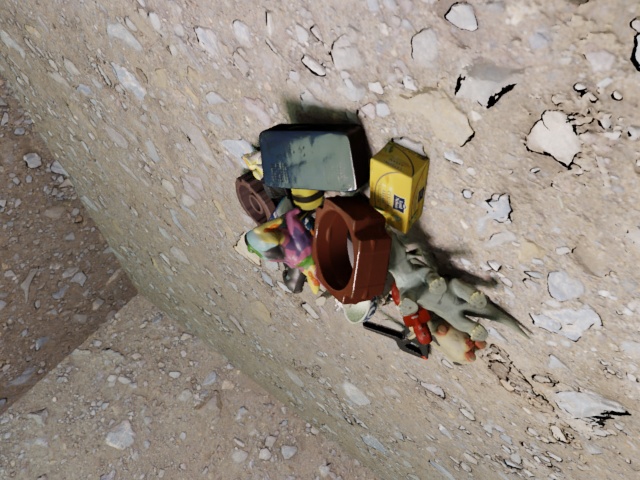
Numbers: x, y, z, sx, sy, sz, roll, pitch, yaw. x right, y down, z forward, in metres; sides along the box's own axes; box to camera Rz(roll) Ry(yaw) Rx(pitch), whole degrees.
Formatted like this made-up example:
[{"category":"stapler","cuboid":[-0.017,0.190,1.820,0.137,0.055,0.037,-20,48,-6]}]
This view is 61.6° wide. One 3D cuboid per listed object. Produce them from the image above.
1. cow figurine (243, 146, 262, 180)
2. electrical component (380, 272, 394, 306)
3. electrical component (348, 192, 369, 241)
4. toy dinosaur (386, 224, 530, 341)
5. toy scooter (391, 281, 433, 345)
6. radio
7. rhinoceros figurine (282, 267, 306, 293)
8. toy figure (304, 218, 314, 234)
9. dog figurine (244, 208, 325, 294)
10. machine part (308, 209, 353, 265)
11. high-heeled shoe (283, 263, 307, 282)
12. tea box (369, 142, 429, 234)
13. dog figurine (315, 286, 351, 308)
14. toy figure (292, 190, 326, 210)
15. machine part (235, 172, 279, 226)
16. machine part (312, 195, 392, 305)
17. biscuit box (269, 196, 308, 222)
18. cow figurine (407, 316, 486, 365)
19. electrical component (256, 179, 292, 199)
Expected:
[{"category":"cow figurine","cuboid":[-0.133,-0.201,1.342,0.168,0.098,0.068,38,163,55]},{"category":"electrical component","cuboid":[0.166,0.117,1.369,0.102,0.078,0.045,62,166,-26]},{"category":"electrical component","cuboid":[0.100,-0.039,1.271,0.134,0.058,0.115,47,155,-6]},{"category":"toy dinosaur","cuboid":[0.262,0.112,1.184,0.404,0.131,0.192,30,-164,-20]},{"category":"toy scooter","cuboid":[0.218,0.155,1.278,0.135,0.075,0.184,51,-162,-61]},{"category":"radio","cuboid":[-0.016,-0.176,1.135,0.230,0.073,0.131,6,117,28]},{"category":"rhinoceros figurine","cuboid":[-0.059,0.062,1.552,0.073,0.112,0.190,15,112,-7]},{"category":"toy figure","cuboid":[-0.005,-0.003,1.464,0.154,0.064,0.058,48,-170,4]},{"category":"dog figurine","cuboid":[-0.060,0.042,1.298,0.219,0.191,0.108,61,147,0]},{"category":"machine part","cuboid":[0.062,0.009,1.362,0.243,0.079,0.079,50,153,-16]},{"category":"high-heeled shoe","cuboid":[-0.081,0.030,1.636,0.249,0.086,0.145,24,119,1]},{"category":"tea box","cuboid":[0.157,-0.103,1.090,0.098,0.068,0.169,30,149,26]},{"category":"dog figurine","cuboid":[0.059,0.107,1.516,0.172,0.190,0.121,5,100,4]},{"category":"toy figure","cuboid":[-0.041,-0.151,1.270,0.082,0.089,0.179,33,154,37]},{"category":"machine part","cuboid":[-0.171,-0.110,1.522,0.179,0.056,0.179,41,153,27]},{"category":"machine part","cuboid":[0.064,0.019,1.143,0.202,0.087,0.200,-136,47,-55]},{"category":"biscuit box","cuboid":[-0.092,-0.048,1.437,0.202,0.063,0.059,-53,56,47]},{"category":"cow figurine","cuboid":[0.304,0.239,1.361,0.195,0.085,0.127,39,146,8]},{"category":"electrical component","cuboid":[-0.107,-0.142,1.357,0.119,0.075,0.047,3,128,38]}]
